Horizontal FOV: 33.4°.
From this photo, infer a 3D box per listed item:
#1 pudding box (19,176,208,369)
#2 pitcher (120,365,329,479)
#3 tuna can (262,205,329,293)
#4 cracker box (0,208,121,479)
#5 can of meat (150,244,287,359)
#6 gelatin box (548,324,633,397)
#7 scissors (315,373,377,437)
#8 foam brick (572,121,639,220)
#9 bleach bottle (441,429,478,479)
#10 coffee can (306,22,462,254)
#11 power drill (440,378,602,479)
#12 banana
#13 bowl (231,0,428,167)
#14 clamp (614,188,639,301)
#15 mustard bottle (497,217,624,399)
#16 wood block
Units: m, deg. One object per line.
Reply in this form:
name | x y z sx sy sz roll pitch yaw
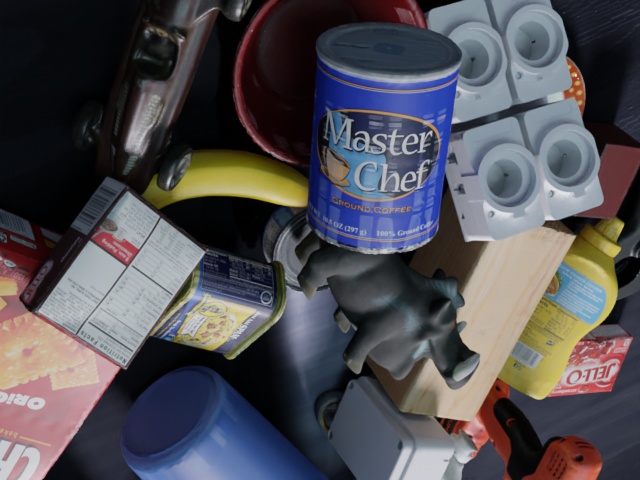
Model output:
pudding box | -0.149 0.025 0.780 0.090 0.039 0.113 41 80 -36
pitcher | -0.081 0.228 0.977 0.149 0.145 0.242 -44 125 -11
tuna can | -0.006 0.001 0.919 0.086 0.034 0.086 -12 124 -19
cracker box | -0.251 0.092 0.834 0.164 0.072 0.214 26 107 -35
can of meat | -0.090 0.050 0.878 0.083 0.057 0.102 17 140 -30
gelatin box | 0.283 0.128 1.140 0.089 0.030 0.073 0 119 -26
scissors | 0.069 0.201 1.092 0.096 0.016 0.201 -42 128 3
foam brick | 0.255 -0.065 0.991 0.051 0.053 0.078 5 117 -28
bleach bottle | 0.054 0.281 1.068 0.251 0.102 0.068 -42 96 11
coffee can | 0.044 -0.075 0.779 0.102 0.103 0.140 -9 123 -21
power drill | 0.185 0.236 1.062 0.057 0.188 0.184 11 113 -32
banana | -0.095 -0.038 0.844 0.197 0.037 0.069 -16 107 -21
bowl | 0.001 -0.140 0.820 0.162 0.055 0.162 -12 124 -19
clamp | 0.320 -0.005 1.070 0.171 0.039 0.120 -43 116 7
mustard bottle | 0.233 0.056 1.044 0.096 0.058 0.192 33 104 -2
wood block | 0.133 0.054 0.983 0.090 0.091 0.206 13 114 -30
